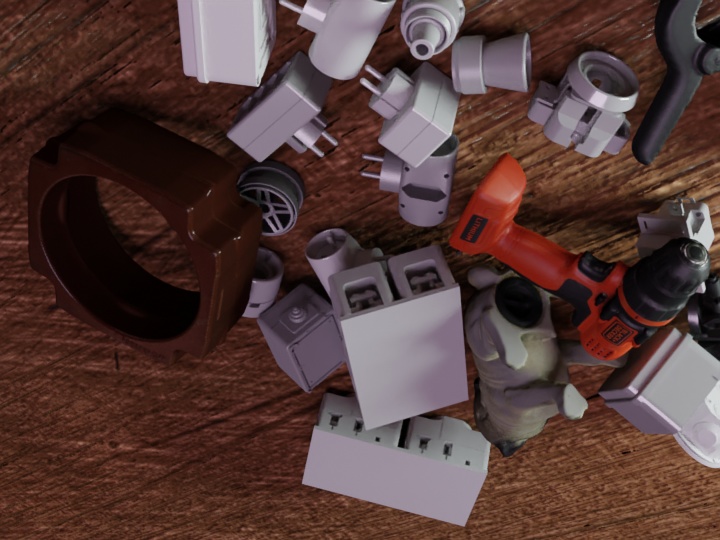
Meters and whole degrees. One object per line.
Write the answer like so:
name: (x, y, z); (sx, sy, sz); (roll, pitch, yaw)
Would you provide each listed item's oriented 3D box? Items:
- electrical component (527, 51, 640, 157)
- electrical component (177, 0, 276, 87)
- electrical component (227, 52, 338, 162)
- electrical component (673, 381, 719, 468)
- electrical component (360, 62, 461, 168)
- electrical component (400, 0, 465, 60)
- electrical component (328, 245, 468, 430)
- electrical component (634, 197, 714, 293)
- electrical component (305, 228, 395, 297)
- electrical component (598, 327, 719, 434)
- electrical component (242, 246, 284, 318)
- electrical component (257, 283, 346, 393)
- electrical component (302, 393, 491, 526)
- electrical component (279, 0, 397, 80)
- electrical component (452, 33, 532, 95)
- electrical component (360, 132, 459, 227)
electrical component: (0.175, -0.128, 0.817); (0.078, 0.058, 0.057); (22, 138, -5)
electrical component: (-0.099, -0.203, 0.806); (0.057, 0.078, 0.113); (8, 135, 5)
electrical component: (-0.053, -0.123, 0.892); (0.076, 0.047, 0.083); (39, 131, -21)
electrical component: (0.334, 0.142, 1.020); (0.080, 0.080, 0.051); (30, 128, -14)
electrical component: (0.033, -0.133, 0.845); (0.077, 0.065, 0.047); (33, 133, -17)
electrical component: (0.051, -0.180, 0.797); (0.048, 0.062, 0.048); (8, 135, 8)
electrical component: (0.037, 0.063, 0.998); (0.105, 0.060, 0.186); (-16, 142, -4)
electrical component: (0.262, -0.022, 0.887); (0.042, 0.063, 0.081); (9, 139, 37)
electrical component: (0.000, 0.000, 0.999); (0.079, 0.044, 0.077); (-10, 130, 24)
electrical component: (0.267, 0.100, 0.963); (0.057, 0.078, 0.113); (40, 173, 4)
electrical component: (-0.103, 0.010, 1.031); (0.055, 0.055, 0.047); (20, 131, -4)
electrical component: (-0.056, 0.060, 1.043); (0.061, 0.062, 0.096); (39, 159, 36)
electrical component: (0.040, 0.204, 1.175); (0.186, 0.060, 0.105); (14, 135, 2)
electrical component: (-0.022, -0.195, 0.815); (0.079, 0.044, 0.077); (24, 135, -8)
electrical component: (0.101, -0.157, 0.818); (0.055, 0.045, 0.045); (0, 133, 16)
electrical component: (0.040, -0.082, 0.909); (0.079, 0.043, 0.077); (11, 135, 6)
